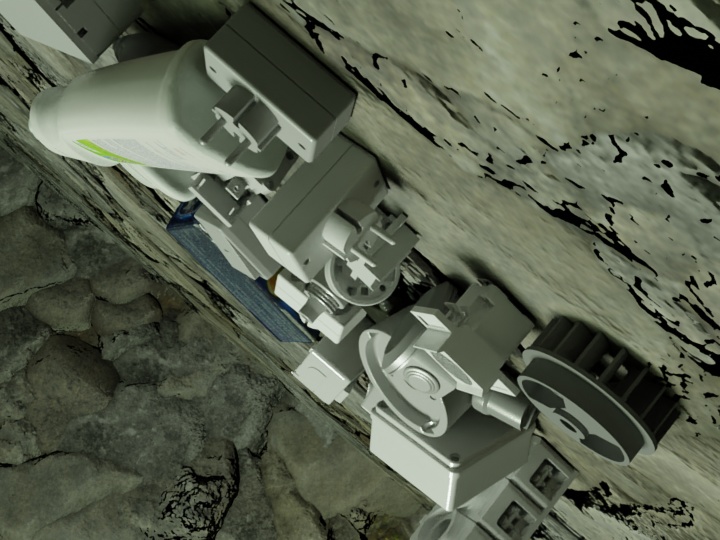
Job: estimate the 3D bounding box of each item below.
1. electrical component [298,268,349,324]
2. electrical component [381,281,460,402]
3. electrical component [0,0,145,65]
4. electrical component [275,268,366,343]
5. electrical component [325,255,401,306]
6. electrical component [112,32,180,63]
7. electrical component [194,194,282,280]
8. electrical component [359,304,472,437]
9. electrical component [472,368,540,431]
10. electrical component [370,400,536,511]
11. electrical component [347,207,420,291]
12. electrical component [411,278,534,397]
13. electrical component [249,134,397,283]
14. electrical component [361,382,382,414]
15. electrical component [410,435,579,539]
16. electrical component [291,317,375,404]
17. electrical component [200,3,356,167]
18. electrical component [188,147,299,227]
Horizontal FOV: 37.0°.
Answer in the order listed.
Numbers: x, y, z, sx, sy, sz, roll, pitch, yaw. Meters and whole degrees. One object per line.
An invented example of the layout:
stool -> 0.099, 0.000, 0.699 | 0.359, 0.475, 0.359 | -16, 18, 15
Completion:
electrical component -> -0.031, 0.022, 1.003 | 0.048, 0.062, 0.048 | 39, 169, 9
electrical component -> 0.056, 0.052, 0.786 | 0.051, 0.080, 0.080 | 37, 169, -5
electrical component -> -0.226, -0.211, 0.764 | 0.150, 0.061, 0.089 | 28, 163, 50
electrical component -> -0.040, 0.034, 1.066 | 0.083, 0.047, 0.075 | 39, 150, 12
electrical component -> 0.000, 0.000, 0.839 | 0.055, 0.055, 0.047 | 42, 173, -6
electrical component -> -0.161, -0.158, 0.806 | 0.078, 0.040, 0.040 | 31, 165, 42
electrical component -> -0.115, -0.042, 1.045 | 0.096, 0.061, 0.062 | 49, 167, -34
electrical component -> 0.057, 0.080, 0.911 | 0.108, 0.060, 0.108 | 41, 151, 28
electrical component -> 0.121, 0.106, 0.877 | 0.046, 0.040, 0.040 | 28, 164, 31
electrical component -> 0.082, 0.149, 0.972 | 0.109, 0.109, 0.056 | 32, 132, 38
electrical component -> 0.003, -0.024, 0.765 | 0.064, 0.042, 0.081 | 43, 168, 2
electrical component -> 0.078, 0.044, 0.718 | 0.081, 0.063, 0.042 | 44, 167, -15
electrical component -> -0.012, -0.030, 0.682 | 0.076, 0.083, 0.047 | 36, 168, 25
electrical component -> 0.058, 0.140, 1.102 | 0.100, 0.048, 0.100 | 38, -164, 16
electrical component -> 0.124, 0.226, 1.036 | 0.062, 0.150, 0.089 | 43, 169, -15
electrical component -> -0.015, 0.088, 1.144 | 0.061, 0.096, 0.061 | 41, 140, 2
electrical component -> -0.059, -0.093, 0.618 | 0.083, 0.075, 0.047 | 41, 169, 2
electrical component -> -0.082, -0.076, 0.784 | 0.042, 0.081, 0.064 | 45, 146, -23
